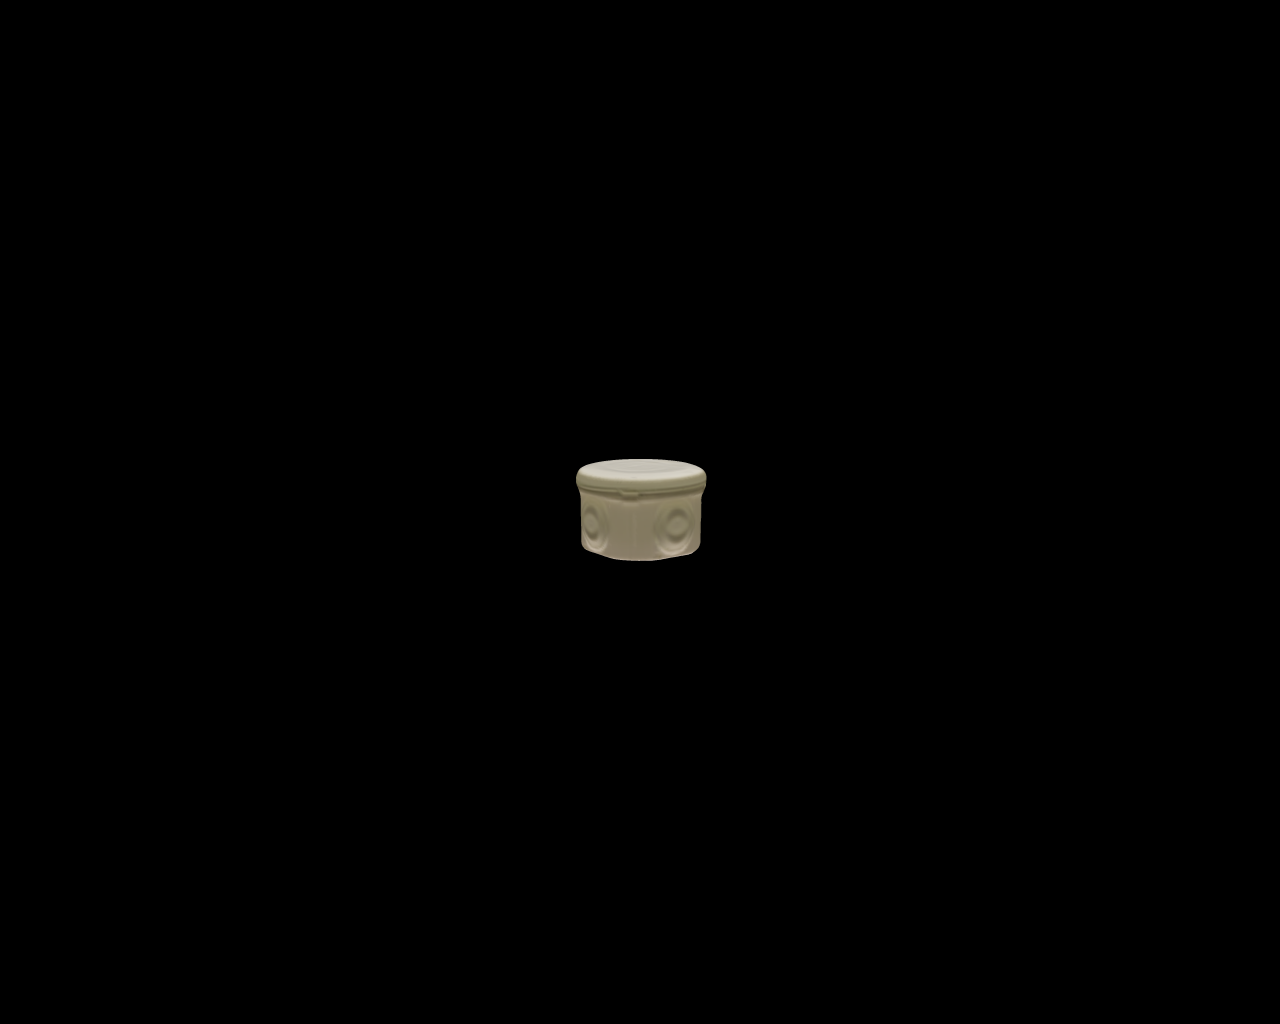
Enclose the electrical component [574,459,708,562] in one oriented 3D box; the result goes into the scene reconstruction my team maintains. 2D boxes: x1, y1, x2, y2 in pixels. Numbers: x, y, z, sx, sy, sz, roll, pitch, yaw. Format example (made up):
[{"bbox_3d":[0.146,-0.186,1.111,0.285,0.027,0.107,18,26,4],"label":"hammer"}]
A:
[{"bbox_3d":[0.001,-0.003,0.650,0.080,0.051,0.080,0,11,0],"label":"electrical component"}]
